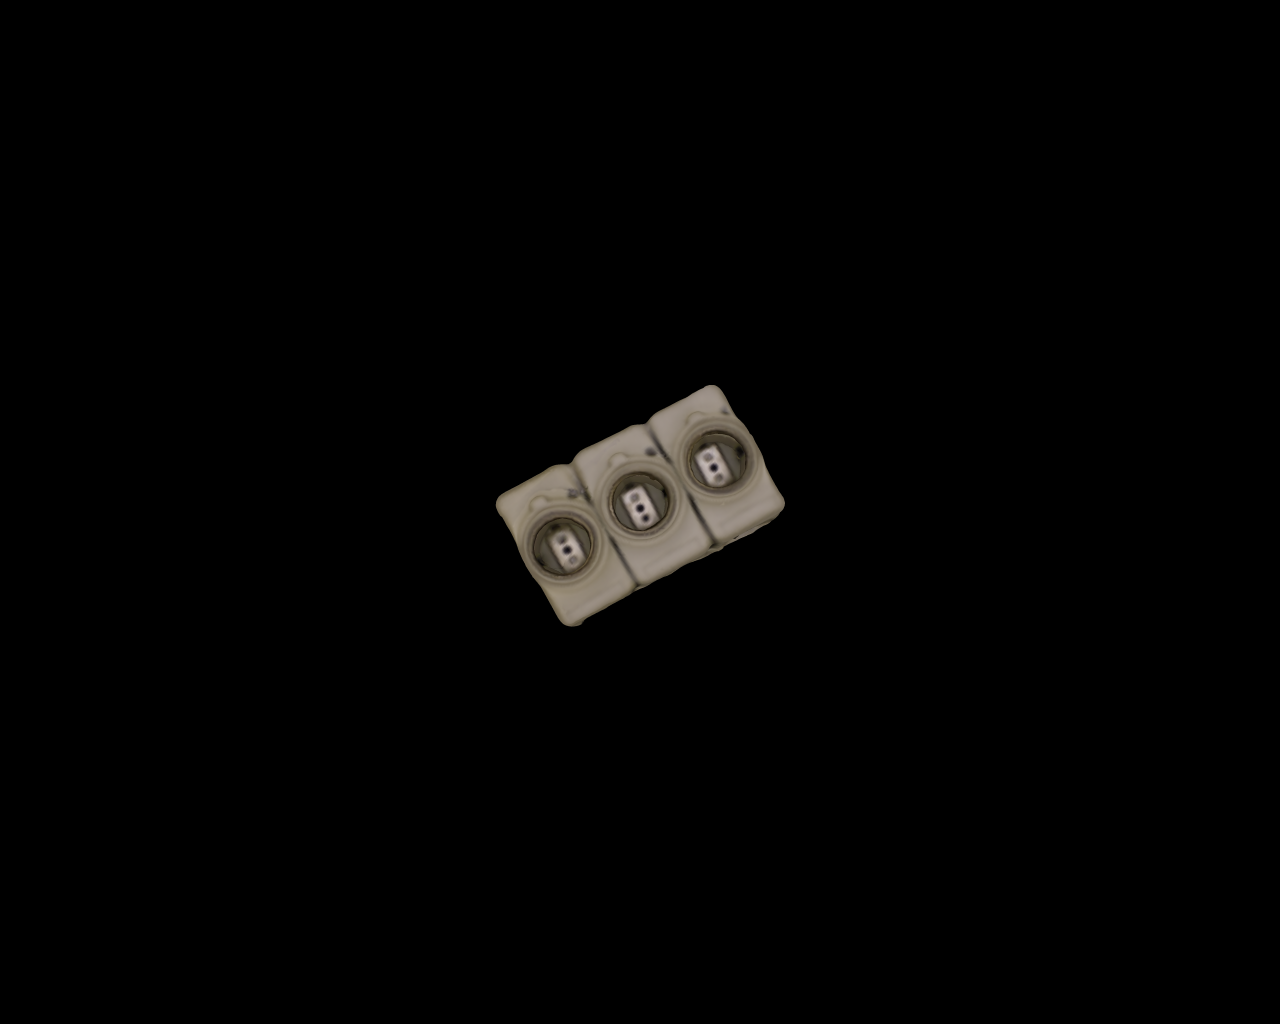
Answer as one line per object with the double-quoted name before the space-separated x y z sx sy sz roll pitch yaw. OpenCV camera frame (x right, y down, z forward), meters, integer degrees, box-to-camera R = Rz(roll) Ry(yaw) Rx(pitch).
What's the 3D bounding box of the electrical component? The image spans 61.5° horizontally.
"electrical component" 0.001 -0.003 0.650 0.150 0.089 0.061 -28 -7 -4
